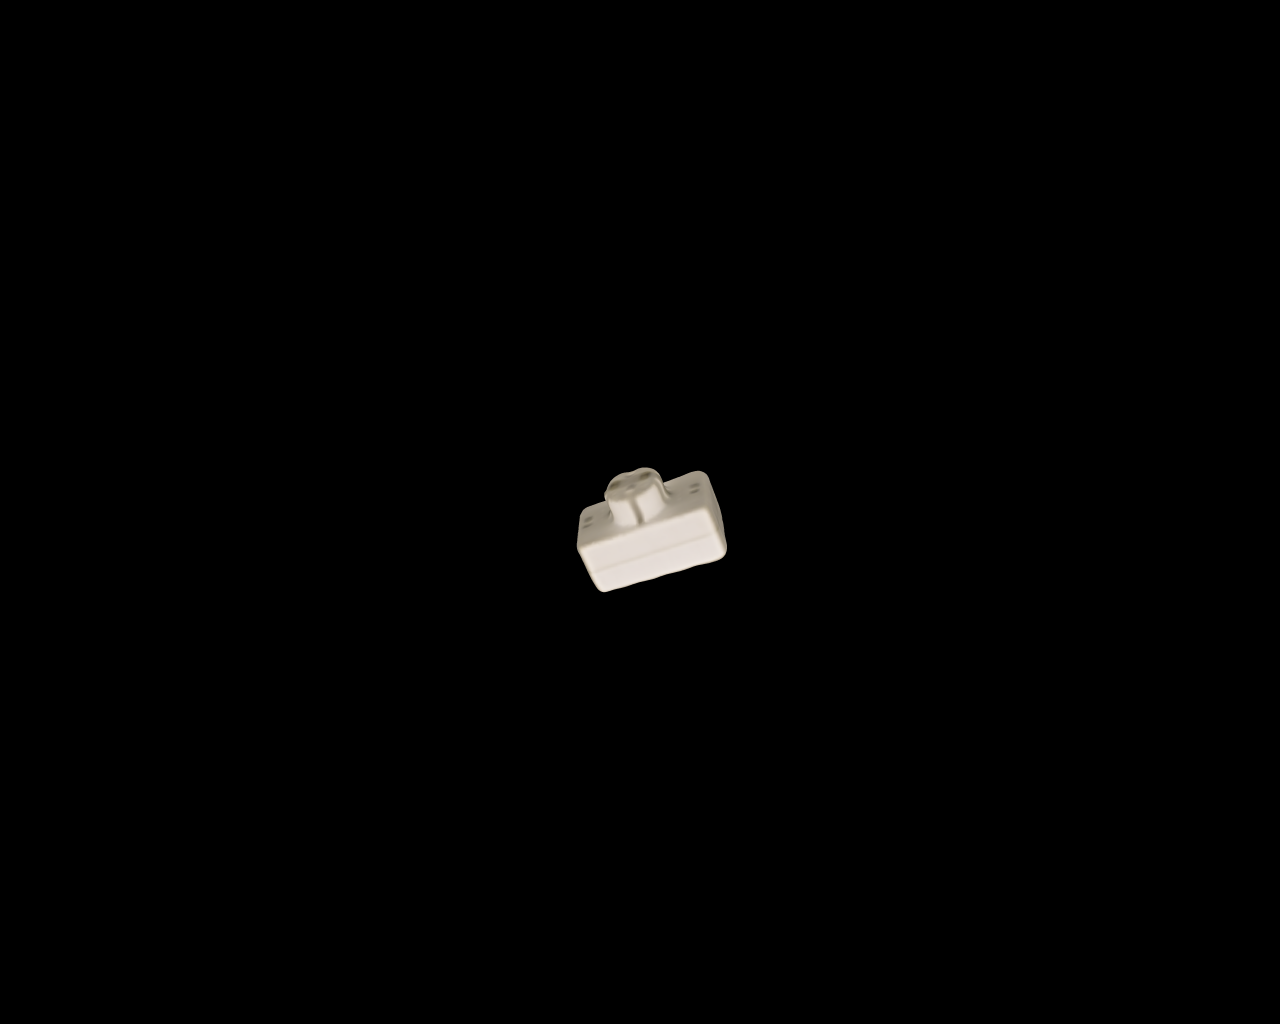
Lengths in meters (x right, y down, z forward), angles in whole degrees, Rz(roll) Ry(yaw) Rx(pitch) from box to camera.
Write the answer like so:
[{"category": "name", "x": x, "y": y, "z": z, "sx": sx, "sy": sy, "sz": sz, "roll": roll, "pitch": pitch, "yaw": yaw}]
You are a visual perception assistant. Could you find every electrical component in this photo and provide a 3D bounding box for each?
[{"category": "electrical component", "x": 0.001, "y": -0.003, "z": 0.650, "sx": 0.083, "sy": 0.075, "sz": 0.047, "roll": -18, "pitch": 28, "yaw": 10}]
